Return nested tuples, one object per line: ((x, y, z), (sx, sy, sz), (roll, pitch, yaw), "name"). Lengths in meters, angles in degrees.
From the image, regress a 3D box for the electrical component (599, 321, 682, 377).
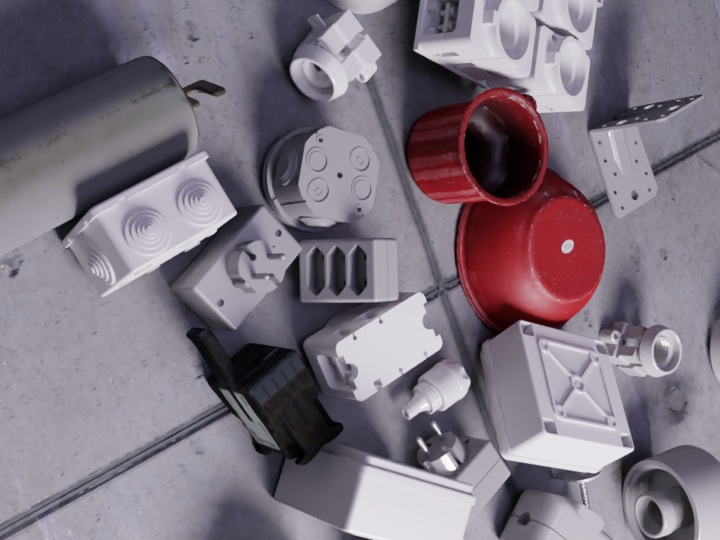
((0.265, 0.075, 1.004), (0.066, 0.055, 0.048), (34, 72, -29), "electrical component")

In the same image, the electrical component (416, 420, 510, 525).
((0.072, 0.158, 0.878), (0.066, 0.047, 0.076), (-43, 112, -26), "electrical component")

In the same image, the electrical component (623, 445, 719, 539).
((0.289, 0.220, 0.990), (0.060, 0.108, 0.108), (-7, 93, -28), "electrical component")

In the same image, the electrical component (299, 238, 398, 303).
((0.000, 0.000, 0.827), (0.077, 0.066, 0.047), (-1, 90, -63), "electrical component")

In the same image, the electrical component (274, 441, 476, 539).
((0.010, 0.167, 0.800), (0.109, 0.109, 0.056), (22, 80, -32), "electrical component")

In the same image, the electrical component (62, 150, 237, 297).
((-0.139, -0.028, 0.711), (0.100, 0.100, 0.048), (-33, 94, -30), "electrical component")

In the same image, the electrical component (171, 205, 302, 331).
((-0.078, -0.002, 0.763), (0.047, 0.076, 0.083), (48, 65, -24), "electrical component")

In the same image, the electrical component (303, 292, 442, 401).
((0.008, 0.057, 0.832), (0.089, 0.056, 0.050), (-31, 106, -30), "electrical component")

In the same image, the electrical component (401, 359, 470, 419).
((0.059, 0.101, 0.879), (0.061, 0.035, 0.035), (-33, 107, -27), "electrical component")

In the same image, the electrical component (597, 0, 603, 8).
((0.183, -0.290, 0.950), (0.121, 0.063, 0.078), (11, 83, -33), "electrical component")

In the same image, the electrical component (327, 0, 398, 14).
((0.012, -0.259, 0.836), (0.108, 0.060, 0.108), (0, 90, -34), "electrical component")

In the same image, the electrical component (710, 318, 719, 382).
((0.407, 0.080, 1.093), (0.099, 0.064, 0.099), (1, 89, -34), "electrical component")

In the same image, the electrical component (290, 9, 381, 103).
((-0.022, -0.161, 0.822), (0.066, 0.048, 0.055), (51, 56, -23), "electrical component")

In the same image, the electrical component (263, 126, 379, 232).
((-0.029, -0.069, 0.812), (0.080, 0.051, 0.080), (1, 89, -34), "electrical component")

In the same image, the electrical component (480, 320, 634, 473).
((0.166, 0.108, 0.912), (0.109, 0.056, 0.108), (15, 52, -32), "electrical component")

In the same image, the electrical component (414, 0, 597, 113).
((0.128, -0.204, 0.880), (0.186, 0.060, 0.105), (14, 82, -51), "electrical component")

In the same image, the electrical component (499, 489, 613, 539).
((0.176, 0.235, 0.943), (0.095, 0.054, 0.059), (41, 68, -26), "electrical component")
